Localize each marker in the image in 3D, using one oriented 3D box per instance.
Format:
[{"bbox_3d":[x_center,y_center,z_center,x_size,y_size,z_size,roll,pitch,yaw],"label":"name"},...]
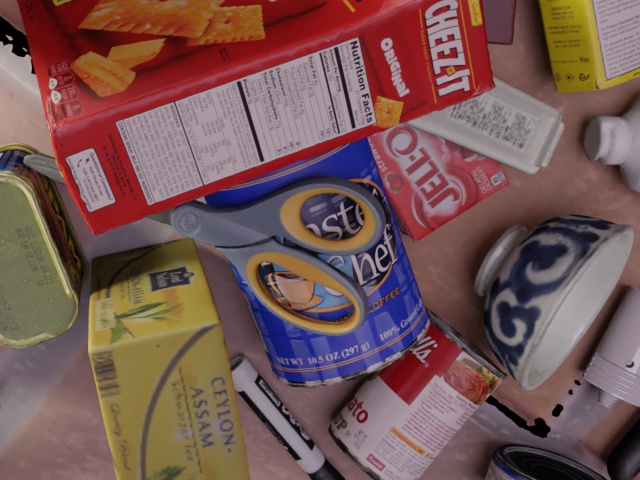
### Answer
[{"bbox_3d":[-0.021,0.125,0.700,0.020,0.020,0.121,-37,108,-1],"label":"marker"}]

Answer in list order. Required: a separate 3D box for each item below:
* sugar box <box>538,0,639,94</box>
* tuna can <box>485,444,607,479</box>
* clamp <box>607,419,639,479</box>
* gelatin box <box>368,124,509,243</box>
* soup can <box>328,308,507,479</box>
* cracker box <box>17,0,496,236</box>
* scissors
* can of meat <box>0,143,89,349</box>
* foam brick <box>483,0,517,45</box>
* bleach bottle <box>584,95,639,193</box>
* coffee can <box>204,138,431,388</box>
[{"bbox_3d":[0.169,-0.185,0.639,0.093,0.048,0.176,-23,106,-28],"label":"sugar box"},{"bbox_3d":[0.153,0.169,0.713,0.086,0.086,0.034,14,98,-15],"label":"tuna can"},{"bbox_3d":[0.283,0.083,0.745,0.164,0.036,0.210,-2,102,-11],"label":"clamp"},{"bbox_3d":[0.066,-0.054,0.668,0.073,0.030,0.089,-32,108,-3],"label":"gelatin box"},{"bbox_3d":[0.062,0.104,0.688,0.068,0.068,0.102,38,94,-18],"label":"soup can"},{"bbox_3d":[-0.042,-0.107,0.558,0.213,0.164,0.072,-21,130,-6],"label":"cracker box"},{"bbox_3d":[-0.052,-0.022,0.563,0.201,0.016,0.096,34,112,-3],"label":"scissors"},{"bbox_3d":[-0.172,0.002,0.604,0.057,0.084,0.102,-20,107,-5],"label":"can of meat"},{"bbox_3d":[0.086,-0.158,0.636,0.053,0.051,0.078,3,103,-12],"label":"foam brick"},{"bbox_3d":[0.297,-0.070,0.698,0.250,0.068,0.102,1,102,-10],"label":"bleach bottle"},{"bbox_3d":[-0.004,0.001,0.629,0.102,0.103,0.140,-22,107,-6],"label":"coffee can"}]
